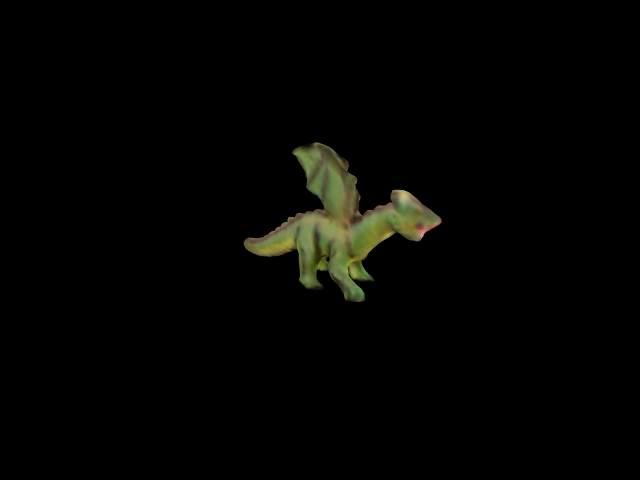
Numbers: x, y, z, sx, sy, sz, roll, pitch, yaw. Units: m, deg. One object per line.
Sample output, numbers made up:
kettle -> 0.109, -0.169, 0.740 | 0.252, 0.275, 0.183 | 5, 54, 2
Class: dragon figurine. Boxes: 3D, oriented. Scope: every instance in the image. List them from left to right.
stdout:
dragon figurine -> 0.003, -0.043, 0.850 | 0.412, 0.239, 0.123 | 15, 24, 36
